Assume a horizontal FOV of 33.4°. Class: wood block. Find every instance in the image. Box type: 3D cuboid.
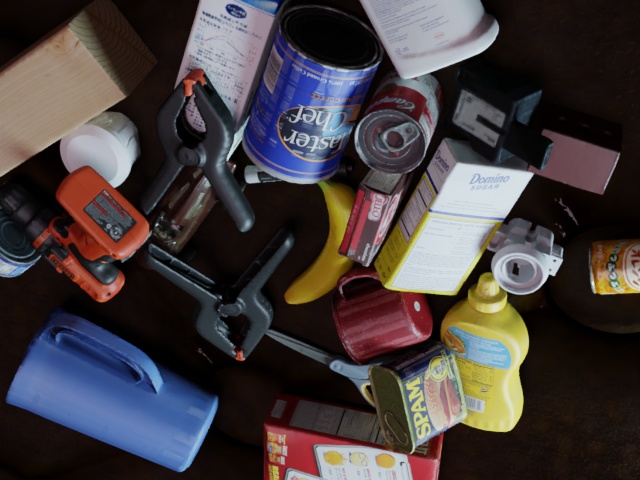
[{"bbox_3d":[-0.285,-0.159,1.119,0.206,0.090,0.090,-26,112,30],"label":"wood block"}]

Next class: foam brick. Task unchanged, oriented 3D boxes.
[{"bbox_3d":[0.243,-0.087,1.015,0.078,0.053,0.051,18,127,5],"label":"foam brick"}]

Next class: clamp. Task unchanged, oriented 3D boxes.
[{"bbox_3d":[-0.114,0.065,1.221,0.164,0.036,0.210,-2,136,-5],"label":"clamp"},{"bbox_3d":[-0.132,-0.085,1.052,0.120,0.039,0.171,0,119,11],"label":"clamp"}]

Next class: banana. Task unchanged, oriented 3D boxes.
[{"bbox_3d":[0.009,0.006,1.165,0.070,0.037,0.198,25,132,12],"label":"banana"}]

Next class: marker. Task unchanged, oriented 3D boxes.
[{"bbox_3d":[-0.022,-0.073,1.133,0.121,0.020,0.020,-2,122,20],"label":"marker"}]

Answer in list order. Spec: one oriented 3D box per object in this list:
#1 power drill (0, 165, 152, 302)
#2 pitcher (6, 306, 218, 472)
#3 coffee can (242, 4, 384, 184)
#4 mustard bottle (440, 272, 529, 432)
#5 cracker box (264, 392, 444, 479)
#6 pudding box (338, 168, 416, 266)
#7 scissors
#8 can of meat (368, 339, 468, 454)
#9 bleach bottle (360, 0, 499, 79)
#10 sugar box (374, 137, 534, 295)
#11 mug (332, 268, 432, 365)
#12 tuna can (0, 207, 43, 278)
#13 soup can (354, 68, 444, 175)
[{"bbox_3d":[-0.276,-0.019,1.195,0.184,0.057,0.188,44,152,-9],"label":"power drill"},{"bbox_3d":[-0.251,0.185,1.320,0.242,0.149,0.145,26,91,-5],"label":"pitcher"},{"bbox_3d":[-0.009,-0.139,1.026,0.103,0.102,0.140,24,131,2],"label":"coffee can"},{"bbox_3d":[0.179,0.118,1.171,0.096,0.058,0.192,18,129,27],"label":"mustard bottle"},{"bbox_3d":[0.039,0.285,1.326,0.214,0.072,0.164,10,127,11],"label":"cracker box"},{"bbox_3d":[0.061,-0.041,1.069,0.039,0.113,0.090,23,127,7],"label":"pudding box"},{"bbox_3d":[0.038,0.140,1.261,0.201,0.016,0.096,37,125,-8],"label":"scissors"},{"bbox_3d":[0.108,0.169,1.168,0.058,0.083,0.102,11,119,56],"label":"can of meat"},{"bbox_3d":[0.061,-0.272,0.943,0.103,0.068,0.250,-16,115,31],"label":"bleach bottle"},{"bbox_3d":[0.132,-0.021,1.081,0.093,0.048,0.176,6,129,-26],"label":"sugar box"},{"bbox_3d":[0.065,0.073,1.159,0.082,0.093,0.117,-21,123,24],"label":"mug"},{"bbox_3d":[-0.368,-0.001,1.257,0.034,0.086,0.086,-32,109,32],"label":"tuna can"},{"bbox_3d":[0.077,-0.116,1.018,0.068,0.102,0.068,9,126,13],"label":"soup can"}]
